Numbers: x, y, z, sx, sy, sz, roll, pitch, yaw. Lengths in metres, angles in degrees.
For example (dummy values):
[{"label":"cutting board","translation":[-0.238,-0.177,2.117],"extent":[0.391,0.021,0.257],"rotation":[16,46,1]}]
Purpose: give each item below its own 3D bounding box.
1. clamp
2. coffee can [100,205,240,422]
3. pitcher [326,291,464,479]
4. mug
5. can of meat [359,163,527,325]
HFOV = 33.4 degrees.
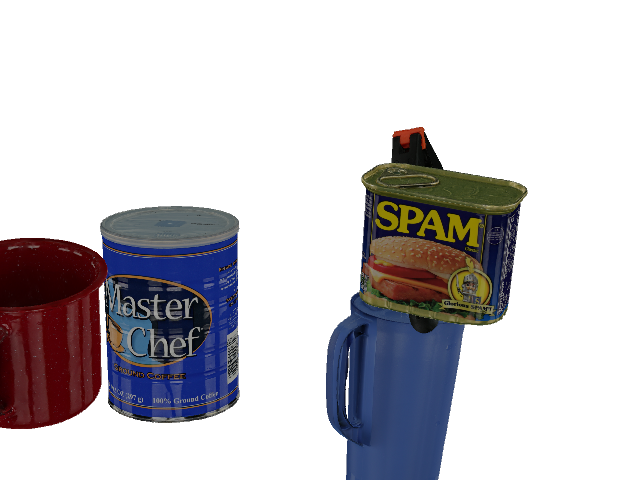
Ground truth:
[{"label":"clamp","translation":[0.089,-0.007,0.913],"extent":[0.039,0.171,0.120],"rotation":[-13,17,24]},{"label":"coffee can","translation":[-0.113,0.053,0.810],"extent":[0.103,0.140,0.103],"rotation":[1,15,0]},{"label":"pitcher","translation":[0.083,0.183,1.233],"extent":[0.149,0.243,0.145],"rotation":[6,15,6]},{"label":"mug","translation":[-0.169,0.059,0.602],"extent":[0.093,0.081,0.117],"rotation":[5,24,4]},{"label":"can of meat","translation":[0.076,0.002,0.687],"extent":[0.102,0.084,0.057],"rotation":[11,23,21]}]
